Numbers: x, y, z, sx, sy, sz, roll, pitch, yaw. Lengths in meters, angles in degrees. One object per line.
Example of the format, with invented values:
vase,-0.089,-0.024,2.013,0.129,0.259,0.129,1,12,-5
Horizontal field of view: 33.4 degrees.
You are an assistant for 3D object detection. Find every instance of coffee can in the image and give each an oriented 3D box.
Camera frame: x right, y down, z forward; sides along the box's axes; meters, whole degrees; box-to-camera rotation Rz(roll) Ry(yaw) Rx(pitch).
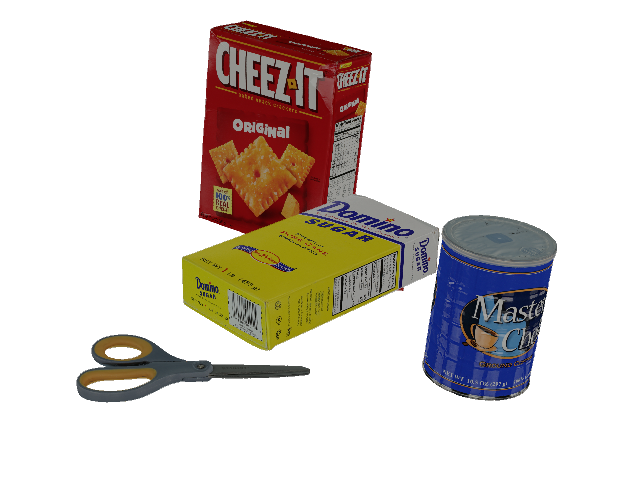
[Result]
coffee can,0.153,0.060,0.979,0.103,0.140,0.103,5,23,-2

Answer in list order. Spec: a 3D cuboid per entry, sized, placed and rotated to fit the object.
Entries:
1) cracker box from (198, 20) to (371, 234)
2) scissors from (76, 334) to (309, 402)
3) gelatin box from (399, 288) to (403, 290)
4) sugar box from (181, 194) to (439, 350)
cracker box,-0.043,-0.105,1.116,0.164,0.214,0.071,20,27,29
scissors,-0.119,0.107,0.959,0.201,0.016,0.096,-7,31,-18
gelatin box,0.063,0.017,1.289,0.073,0.089,0.030,0,29,15
sugar box,-0.004,0.017,0.782,0.175,0.048,0.093,-25,37,-38
